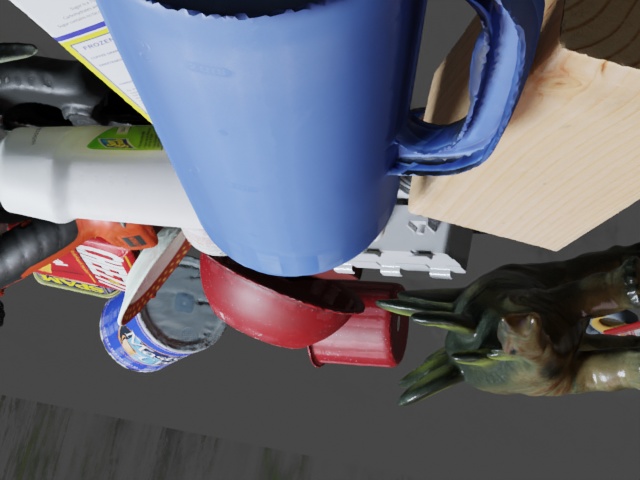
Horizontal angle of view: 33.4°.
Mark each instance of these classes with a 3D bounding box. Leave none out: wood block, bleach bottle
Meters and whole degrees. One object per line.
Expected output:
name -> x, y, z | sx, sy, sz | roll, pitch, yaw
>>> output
wood block -> 0.116, -0.071, 0.491 | 0.090, 0.090, 0.206 | 15, 162, -6
bleach bottle -> -0.088, -0.041, 0.647 | 0.250, 0.068, 0.102 | 2, -163, -5

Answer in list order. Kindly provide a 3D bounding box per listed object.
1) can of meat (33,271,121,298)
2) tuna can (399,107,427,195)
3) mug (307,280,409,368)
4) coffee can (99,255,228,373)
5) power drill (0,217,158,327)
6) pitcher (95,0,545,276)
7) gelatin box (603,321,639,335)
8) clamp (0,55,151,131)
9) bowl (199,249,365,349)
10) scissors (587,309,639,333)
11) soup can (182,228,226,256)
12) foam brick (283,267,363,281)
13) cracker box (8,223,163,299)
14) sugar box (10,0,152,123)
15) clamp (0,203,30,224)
can of meat -> -0.253, 0.015, 1.099 | 0.102, 0.057, 0.084 | 12, 161, 4
tuna can -> 0.084, -0.051, 0.674 | 0.086, 0.033, 0.086 | 12, 163, 4
mug -> 0.043, 0.078, 1.046 | 0.082, 0.093, 0.117 | 2, -169, 18
coffee can -> -0.169, 0.082, 1.150 | 0.102, 0.103, 0.141 | 20, 157, -21
power drill -> -0.221, 0.017, 0.824 | 0.187, 0.057, 0.184 | -28, 171, -6
pitcher -> -0.009, -0.073, 0.446 | 0.145, 0.149, 0.243 | -20, 155, -6
gelatin box -> 0.290, 0.096, 0.950 | 0.073, 0.030, 0.089 | -15, 157, 7
clamp -> -0.151, -0.097, 0.698 | 0.210, 0.036, 0.164 | 4, 161, 21
bowl -> -0.044, 0.052, 0.948 | 0.162, 0.055, 0.162 | 22, -171, -4
scissors -> 0.287, 0.095, 1.017 | 0.201, 0.016, 0.096 | 27, 158, -38
soup can -> -0.078, -0.033, 0.796 | 0.068, 0.068, 0.102 | 12, 164, 5
foam brick -> -0.006, 0.001, 0.876 | 0.078, 0.053, 0.051 | -3, 157, 40
cracker box -> -0.255, -0.015, 0.976 | 0.214, 0.072, 0.164 | 12, 163, 3
sugar box -> -0.081, -0.117, 0.531 | 0.093, 0.048, 0.176 | -16, 151, 16
clamp -> -0.229, -0.046, 0.771 | 0.120, 0.039, 0.171 | -34, 170, 34
